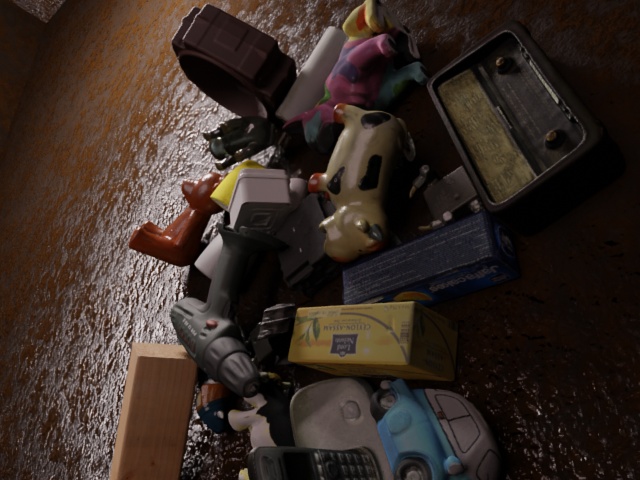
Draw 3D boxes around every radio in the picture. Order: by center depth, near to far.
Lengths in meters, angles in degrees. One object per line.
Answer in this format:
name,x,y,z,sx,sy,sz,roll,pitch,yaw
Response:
radio,0.220,-0.132,0.600,0.131,0.073,0.230,-36,48,27

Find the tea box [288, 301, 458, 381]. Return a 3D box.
tea box,0.058,0.117,0.612,0.170,0.098,0.068,-12,60,43

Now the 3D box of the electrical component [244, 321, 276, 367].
electrical component,-0.079,0.147,0.789,0.094,0.021,0.063,-45,43,19

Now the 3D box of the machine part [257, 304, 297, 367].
machine part,-0.044,0.119,0.695,0.039,0.138,0.084,11,71,13

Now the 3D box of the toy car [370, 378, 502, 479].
toy car,0.118,0.202,0.517,0.103,0.109,0.162,-24,38,6

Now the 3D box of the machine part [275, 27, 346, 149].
machine part,0.001,-0.256,0.883,0.079,0.079,0.243,37,97,48

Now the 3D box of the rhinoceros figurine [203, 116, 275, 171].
rhinoceros figurine,-0.142,-0.176,0.944,0.112,0.073,0.190,-32,14,-24

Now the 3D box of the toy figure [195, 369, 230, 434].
toy figure,-0.159,0.213,0.808,0.058,0.064,0.154,-13,54,14

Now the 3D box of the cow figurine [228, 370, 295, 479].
cow figurine,-0.063,0.228,0.696,0.098,0.068,0.167,-34,51,20

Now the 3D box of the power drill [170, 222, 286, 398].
power drill,-0.119,0.085,0.750,0.232,0.086,0.207,14,88,51

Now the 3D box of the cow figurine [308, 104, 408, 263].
cow figurine,0.054,-0.065,0.669,0.127,0.085,0.194,18,89,36

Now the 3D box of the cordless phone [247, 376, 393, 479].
cordless phone,-0.010,0.212,0.566,0.089,0.184,0.147,-43,45,27

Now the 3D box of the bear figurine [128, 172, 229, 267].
bear figurine,-0.245,-0.053,0.984,0.195,0.132,0.120,-63,11,8

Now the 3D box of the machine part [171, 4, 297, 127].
machine part,-0.144,-0.290,0.926,0.087,0.201,0.201,-60,-4,-8

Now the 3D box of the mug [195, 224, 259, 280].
mug,-0.145,0.018,0.891,0.107,0.080,0.110,-52,27,-1

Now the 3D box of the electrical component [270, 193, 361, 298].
electrical component,-0.002,-0.002,0.766,0.134,0.058,0.115,-42,47,21

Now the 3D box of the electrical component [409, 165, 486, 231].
electrical component,0.153,-0.048,0.645,0.078,0.045,0.102,-32,49,31

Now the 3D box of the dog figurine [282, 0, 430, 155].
dog figurine,0.041,-0.229,0.810,0.219,0.108,0.192,-35,49,30

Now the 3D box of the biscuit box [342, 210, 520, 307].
biscuit box,0.121,0.037,0.620,0.203,0.059,0.063,-25,52,35
